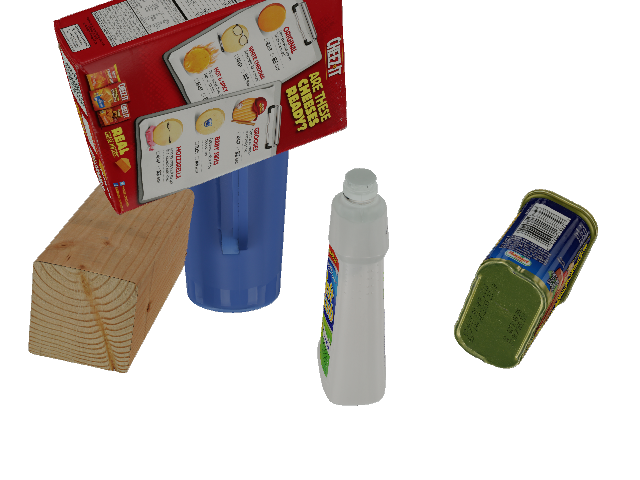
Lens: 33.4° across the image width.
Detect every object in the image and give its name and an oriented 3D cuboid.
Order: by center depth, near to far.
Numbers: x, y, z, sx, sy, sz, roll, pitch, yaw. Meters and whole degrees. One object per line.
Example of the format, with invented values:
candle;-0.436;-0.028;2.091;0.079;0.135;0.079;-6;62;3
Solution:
can of meat;0.141;0.029;0.742;0.057;0.102;0.083;30;49;16
cracker box;-0.089;-0.131;0.854;0.213;0.072;0.164;-23;-37;-15
wood block;-0.185;0.022;0.974;0.090;0.091;0.206;12;25;2
bleach bottle;0.034;0.039;1.025;0.068;0.251;0.102;-3;37;-5
pitcher;-0.098;-0.044;1.189;0.145;0.243;0.148;16;23;38
